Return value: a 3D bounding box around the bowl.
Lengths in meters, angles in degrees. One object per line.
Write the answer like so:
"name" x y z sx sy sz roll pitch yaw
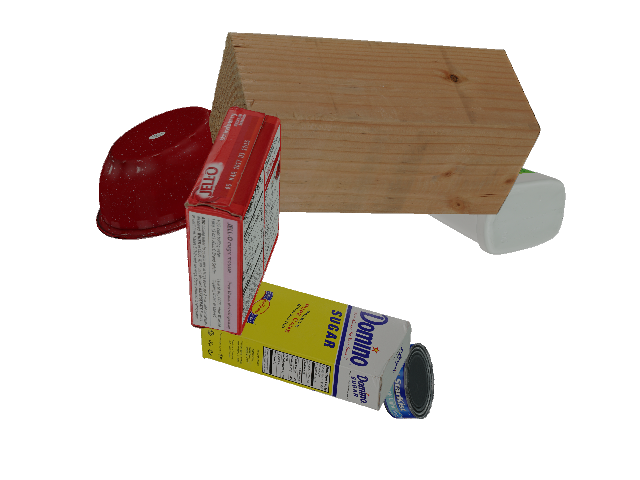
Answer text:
"bowl" -0.126 -0.067 0.903 0.162 0.055 0.162 -18 28 10

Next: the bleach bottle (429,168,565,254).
"bleach bottle" 0.118 -0.060 1.054 0.102 0.068 0.251 -11 24 -33

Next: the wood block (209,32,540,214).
"wood block" 0.034 -0.080 0.752 0.205 0.091 0.090 0 -40 -17

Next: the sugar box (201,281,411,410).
"sugar box" -0.012 0.091 0.985 0.176 0.048 0.093 12 33 17

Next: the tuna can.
"tuna can" 0.099 0.160 1.215 0.034 0.086 0.086 -5 -2 26

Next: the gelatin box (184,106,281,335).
"gelatin box" -0.043 -0.009 0.529 0.030 0.073 0.089 11 -43 7
